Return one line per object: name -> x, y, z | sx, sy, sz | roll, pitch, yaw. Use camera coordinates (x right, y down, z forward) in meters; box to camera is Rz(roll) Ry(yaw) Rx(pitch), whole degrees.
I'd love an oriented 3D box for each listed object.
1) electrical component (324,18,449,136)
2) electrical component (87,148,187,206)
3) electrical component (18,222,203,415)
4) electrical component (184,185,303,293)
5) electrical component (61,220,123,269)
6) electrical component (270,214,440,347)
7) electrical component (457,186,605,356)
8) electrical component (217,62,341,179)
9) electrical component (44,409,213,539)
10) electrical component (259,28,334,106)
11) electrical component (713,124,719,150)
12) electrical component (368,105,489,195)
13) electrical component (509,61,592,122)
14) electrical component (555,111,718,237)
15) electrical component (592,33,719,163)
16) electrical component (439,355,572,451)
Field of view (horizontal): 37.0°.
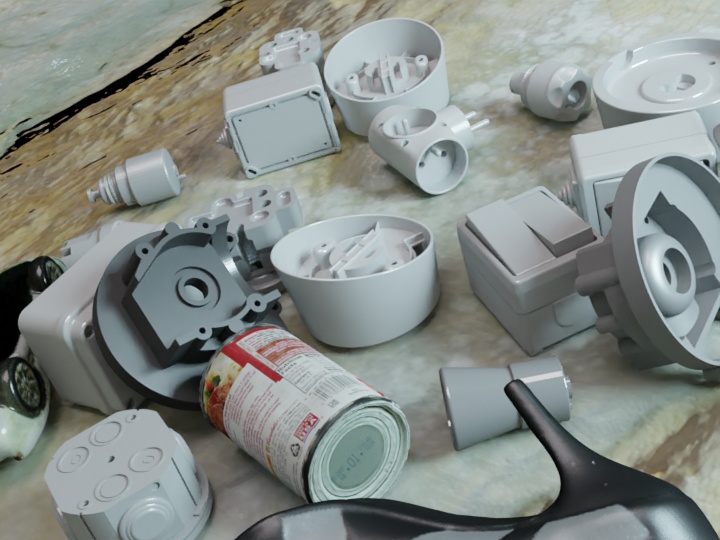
electrical component -> 0.023, -0.155, 0.876 | 0.099, 0.064, 0.099 | -12, 34, 9
electrical component -> -0.183, -0.071, 0.875 | 0.078, 0.040, 0.040 | -17, 34, 3
electrical component -> -0.148, 0.028, 0.685 | 0.057, 0.078, 0.113 | 6, 41, 36
electrical component -> -0.073, -0.017, 0.733 | 0.078, 0.057, 0.058 | -16, 34, 3
electrical component -> -0.193, -0.012, 0.798 | 0.046, 0.040, 0.040 | -16, 34, 13
electrical component -> 0.000, 0.000, 0.668 | 0.099, 0.064, 0.099 | -12, 34, 9
electrical component -> 0.100, -0.008, 0.635 | 0.062, 0.061, 0.096 | -24, 34, -8
electrical component -> -0.071, -0.122, 0.875 | 0.096, 0.061, 0.061 | -17, 34, 2
electrical component -> -0.123, 0.117, 0.571 | 0.080, 0.051, 0.080 | -12, 34, 9
electrical component -> -0.053, -0.168, 0.936 | 0.058, 0.057, 0.078 | -15, 34, 5
electrical component -> 0.250, -0.059, 0.605 | 0.059, 0.054, 0.095 | -41, 43, 34
electrical component -> 0.058, -0.098, 0.798 | 0.079, 0.044, 0.077 | -27, 35, -14
electrical component -> 0.142, -0.137, 0.816 | 0.043, 0.043, 0.062 | -37, 37, -25
electrical component -> 0.169, -0.049, 0.661 | 0.096, 0.061, 0.061 | -11, 35, 10
electrical component -> 0.215, -0.108, 0.724 | 0.108, 0.060, 0.108 | -12, 34, 9
electrical component -> 0.077, 0.067, 0.562 | 0.065, 0.044, 0.044 | -11, 34, 1
